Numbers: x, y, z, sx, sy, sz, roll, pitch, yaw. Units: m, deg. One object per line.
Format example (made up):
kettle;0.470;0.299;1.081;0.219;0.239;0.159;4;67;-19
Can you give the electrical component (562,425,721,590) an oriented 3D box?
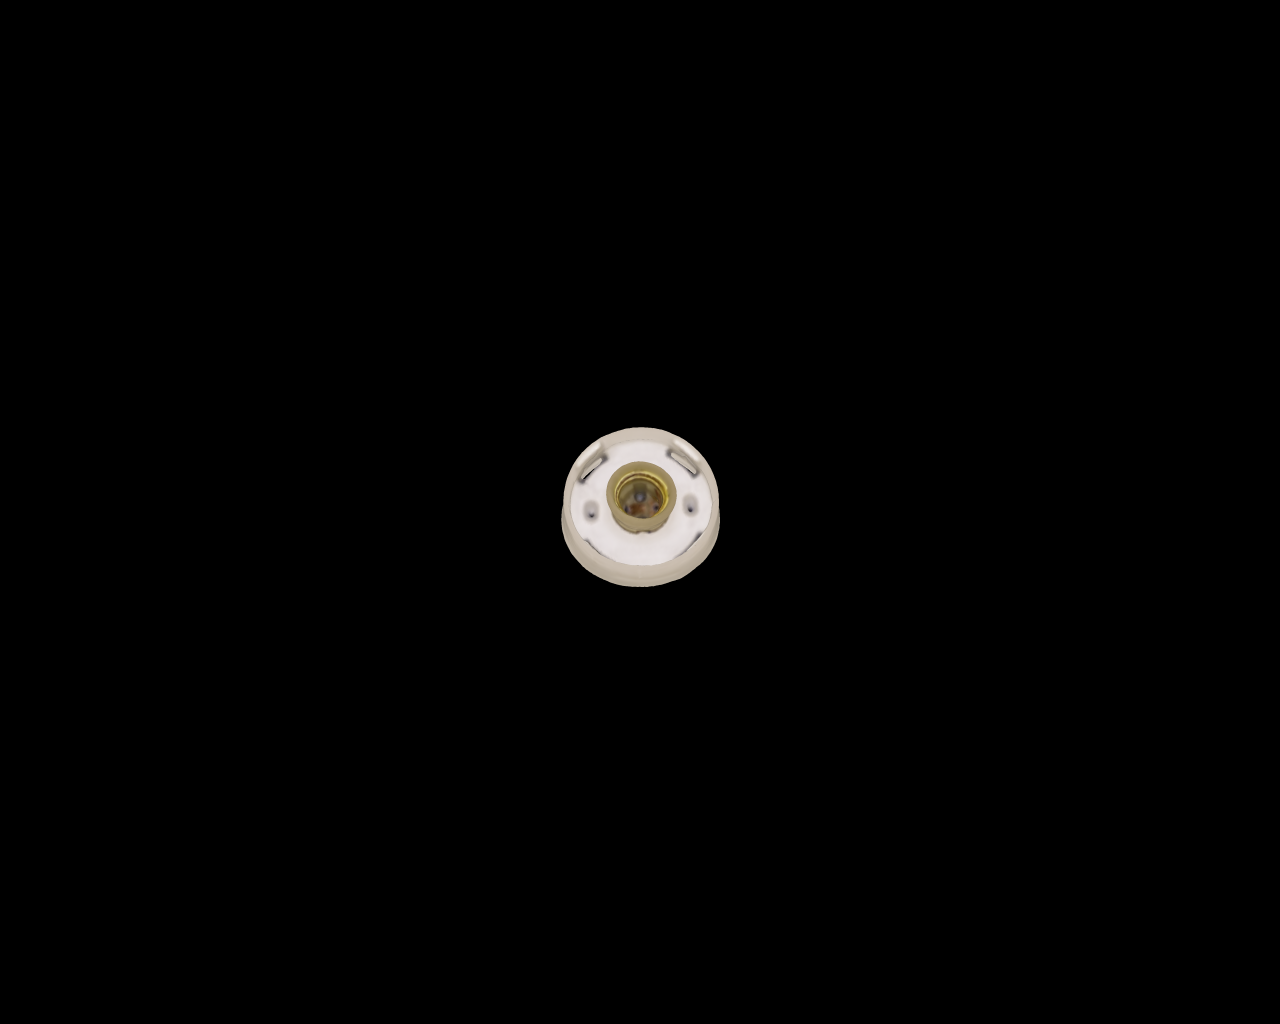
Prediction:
electrical component;0.001;-0.003;0.650;0.099;0.099;0.064;0;-19;0
